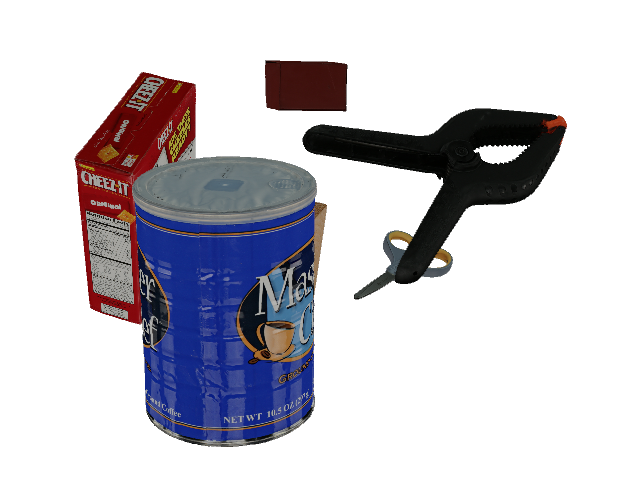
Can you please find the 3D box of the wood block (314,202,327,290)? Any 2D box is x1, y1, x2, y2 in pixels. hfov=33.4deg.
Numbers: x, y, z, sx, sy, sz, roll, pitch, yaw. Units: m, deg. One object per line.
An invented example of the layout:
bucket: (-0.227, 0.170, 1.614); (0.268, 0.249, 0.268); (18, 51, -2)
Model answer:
wood block: (-0.057, 0.050, 1.450); (0.090, 0.206, 0.090); (12, 22, 10)

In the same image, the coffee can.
coffee can: (-0.054, 0.032, 0.619); (0.103, 0.140, 0.103); (0, 21, 0)

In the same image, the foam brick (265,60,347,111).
foam brick: (-0.016, -0.165, 1.142); (0.078, 0.051, 0.053); (-2, 12, -19)

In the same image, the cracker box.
cracker box: (-0.193, -0.045, 1.137); (0.072, 0.214, 0.164); (14, 44, 9)

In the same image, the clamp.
clamp: (0.109, -0.050, 0.844); (0.209, 0.165, 0.036); (-14, -36, -15)

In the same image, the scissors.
scissors: (0.078, 0.026, 1.258); (0.201, 0.016, 0.096); (-10, 40, -45)
